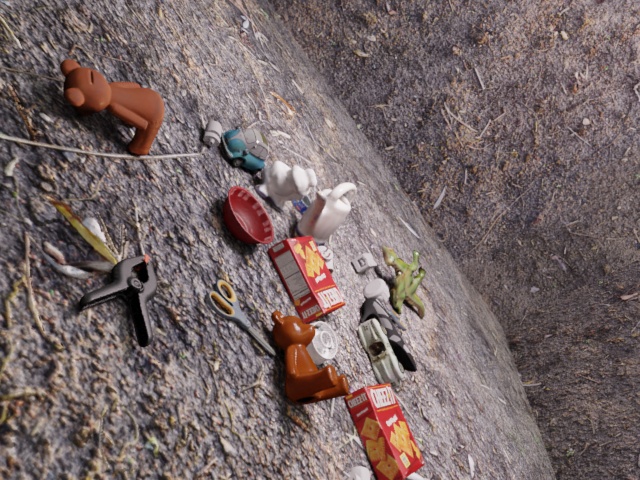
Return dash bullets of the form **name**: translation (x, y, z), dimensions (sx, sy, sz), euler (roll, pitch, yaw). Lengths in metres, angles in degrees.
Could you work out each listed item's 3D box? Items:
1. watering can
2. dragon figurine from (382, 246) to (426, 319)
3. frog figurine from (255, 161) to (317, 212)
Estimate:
- **watering can**: translation (0.004, -0.074, 1.476), dimensions (0.104, 0.222, 0.349), euler (41, 18, 11)
- **dragon figurine**: translation (0.323, 0.192, 1.998), dimensions (0.247, 0.121, 0.405), euler (-41, 117, -49)
- **frog figurine**: translation (-0.089, -0.172, 1.480), dimensions (0.136, 0.158, 0.125), euler (52, 19, -17)
